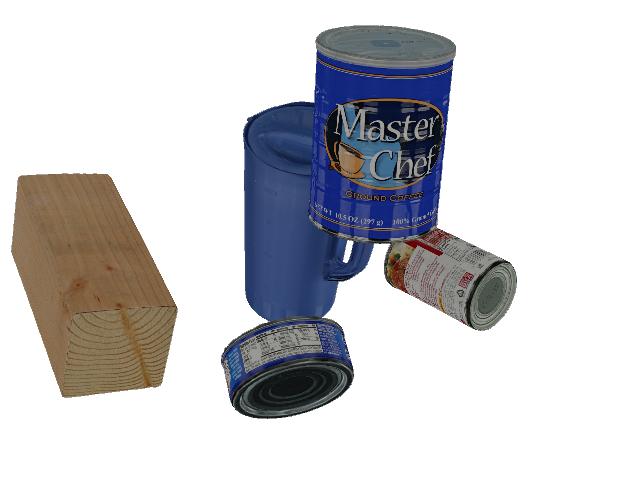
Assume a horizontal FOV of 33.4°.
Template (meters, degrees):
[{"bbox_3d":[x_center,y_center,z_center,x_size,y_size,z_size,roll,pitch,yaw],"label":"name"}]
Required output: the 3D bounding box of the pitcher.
[{"bbox_3d":[-0.018,-0.017,1.187,0.145,0.243,0.149,2,41,-5],"label":"pitcher"}]

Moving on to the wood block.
[{"bbox_3d":[-0.206,0.032,0.947,0.090,0.091,0.206,-3,36,-28],"label":"wood block"}]

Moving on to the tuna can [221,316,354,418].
[{"bbox_3d":[-0.021,0.086,0.713,0.086,0.034,0.086,-11,-31,-7],"label":"tuna can"}]

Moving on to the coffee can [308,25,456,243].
[{"bbox_3d":[0.044,-0.082,0.806,0.103,0.140,0.103,2,24,-1],"label":"coffee can"}]

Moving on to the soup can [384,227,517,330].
[{"bbox_3d":[0.117,0.031,0.961,0.068,0.068,0.102,0,21,-46],"label":"soup can"}]
